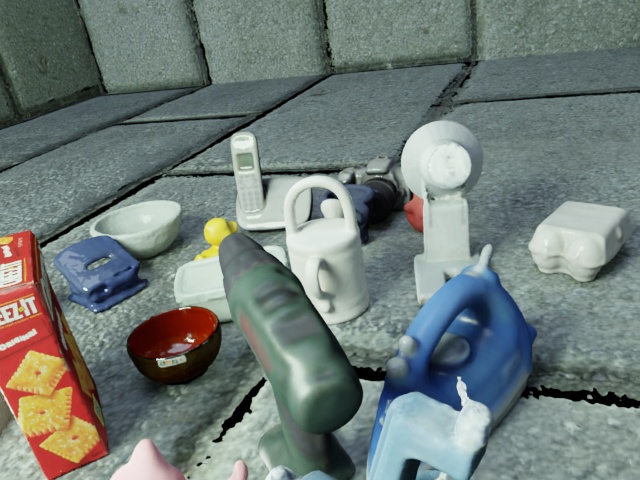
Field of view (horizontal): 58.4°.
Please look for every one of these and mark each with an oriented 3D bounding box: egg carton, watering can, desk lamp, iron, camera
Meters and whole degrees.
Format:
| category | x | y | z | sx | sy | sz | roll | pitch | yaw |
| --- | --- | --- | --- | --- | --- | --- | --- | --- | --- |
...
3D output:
| category | x | y | z | sx | sy | sz | roll | pitch | yaw |
| --- | --- | --- | --- | --- | --- | --- | --- | --- | --- |
| egg carton | 0.369 | -0.002 | 0.807 | 0.107 | 0.069 | 0.151 | 14 | 33 | 40 |
| watering can | 0.005 | 0.003 | 0.772 | 0.101 | 0.194 | 0.172 | -12 | 25 | -6 |
| desk lamp | 0.179 | -0.049 | 0.802 | 0.117 | 0.214 | 0.203 | -5 | 25 | 8 |
| iron | 0.118 | 0.113 | 0.559 | 0.118 | 0.142 | 0.259 | 12 | 32 | 38 |
| camera | 0.092 | -0.091 | 1.057 | 0.142 | 0.101 | 0.137 | 1 | 27 | 21 |

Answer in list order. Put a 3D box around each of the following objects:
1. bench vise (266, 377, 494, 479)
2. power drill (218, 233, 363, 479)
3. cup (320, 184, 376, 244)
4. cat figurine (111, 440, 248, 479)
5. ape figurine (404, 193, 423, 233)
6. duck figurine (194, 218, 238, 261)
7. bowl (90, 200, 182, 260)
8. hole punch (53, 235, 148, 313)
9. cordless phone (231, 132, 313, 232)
| category | x | y | z | sx | sy | sz | roll | pitch | yaw |
| --- | --- | --- | --- | --- | --- | --- | --- | --- | --- |
| bench vise | 0.040 | 0.179 | 0.351 | 0.207 | 0.220 | 0.121 | 0 | 26 | 19 |
| power drill | -0.031 | 0.120 | 0.516 | 0.076 | 0.209 | 0.228 | -19 | 26 | -20 |
| cup | 0.057 | -0.032 | 0.948 | 0.092 | 0.095 | 0.117 | -17 | 26 | -16 |
| cat figurine | -0.113 | 0.210 | 0.458 | 0.128 | 0.118 | 0.067 | -11 | 25 | -4 |
| ape figurine | 0.181 | -0.064 | 0.978 | 0.077 | 0.092 | 0.076 | 0 | 26 | 20 |
| duck figurine | -0.170 | 0.007 | 0.952 | 0.077 | 0.086 | 0.105 | 10 | 31 | 36 |
| bowl | -0.330 | -0.010 | 1.058 | 0.167 | 0.075 | 0.167 | -7 | 25 | 4 |
| hole punch | -0.349 | 0.050 | 0.917 | 0.100 | 0.091 | 0.109 | 12 | 32 | 38 |
| cordless phone | -0.092 | -0.111 | 1.062 | 0.147 | 0.185 | 0.094 | -5 | 25 | 9 |
